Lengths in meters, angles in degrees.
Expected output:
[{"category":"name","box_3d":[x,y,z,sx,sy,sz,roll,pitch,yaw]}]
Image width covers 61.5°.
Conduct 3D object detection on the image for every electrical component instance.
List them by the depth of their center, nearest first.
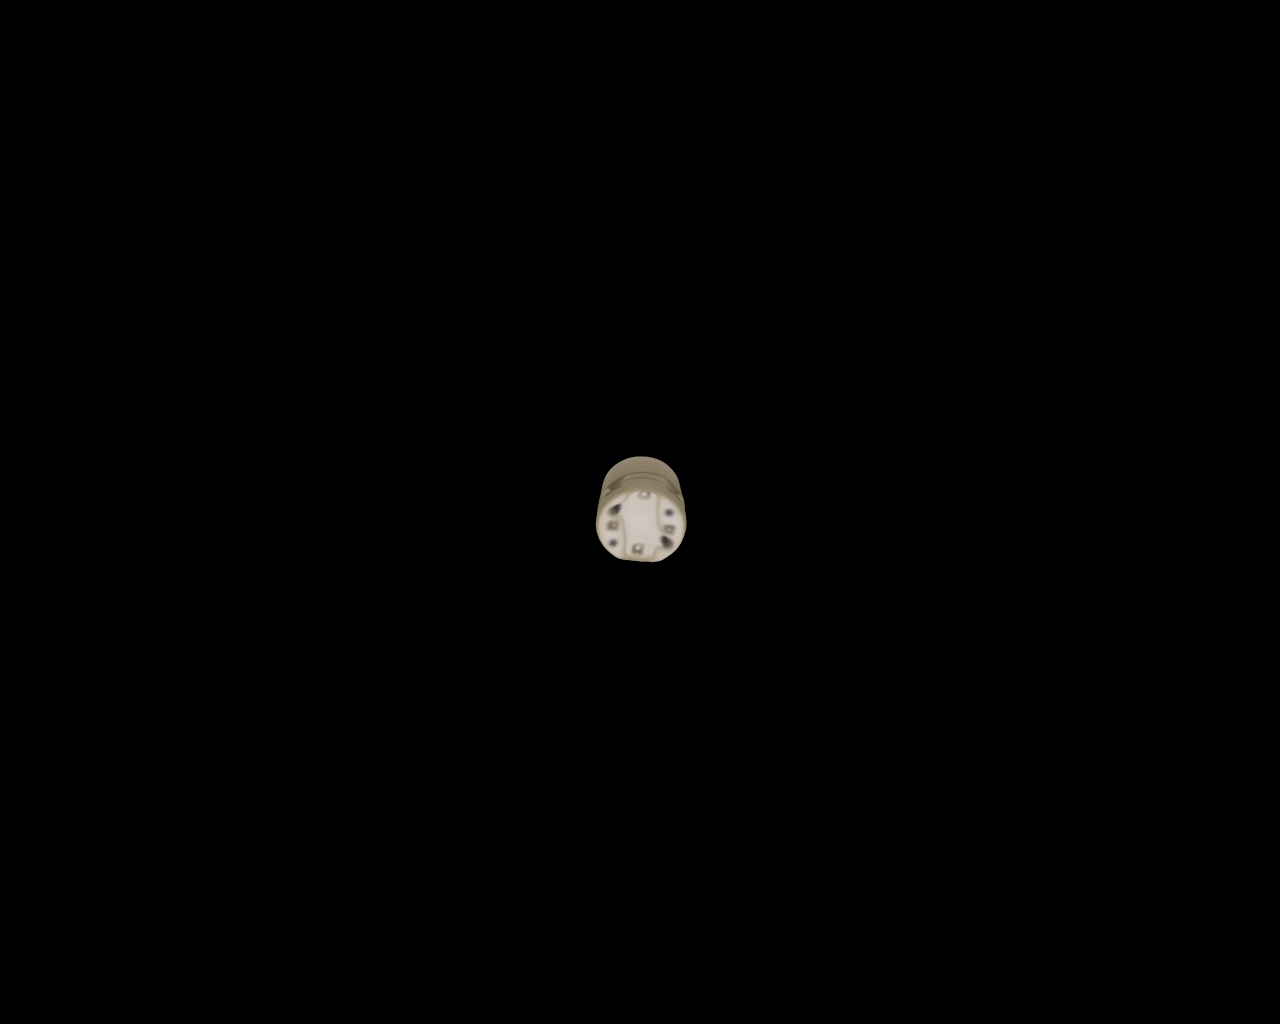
[{"category":"electrical component","box_3d":[0.001,-0.003,0.650,0.055,0.055,0.047,0,32,0]}]
